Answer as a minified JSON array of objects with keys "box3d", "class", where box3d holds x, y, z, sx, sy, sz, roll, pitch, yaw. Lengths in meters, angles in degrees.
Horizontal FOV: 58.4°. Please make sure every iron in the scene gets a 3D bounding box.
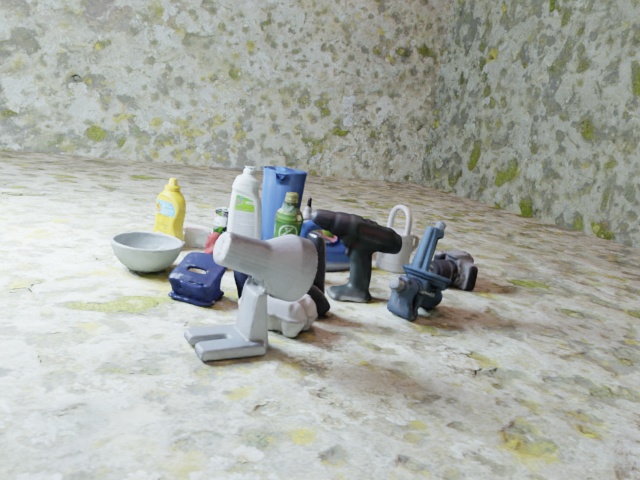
[{"box3d":[0.015,0.006,1.611,0.259,0.141,0.118,2,15,-27],"class":"iron"}]

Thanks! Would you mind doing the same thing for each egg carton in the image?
[{"box3d":[-0.083,0.138,1.144,0.150,0.069,0.107,14,14,23],"class":"egg carton"}]

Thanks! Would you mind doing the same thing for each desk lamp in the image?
[{"box3d":[-0.117,0.090,1.007,0.204,0.213,0.117,0,16,-34],"class":"desk lamp"}]

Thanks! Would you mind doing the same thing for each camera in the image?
[{"box3d":[0.358,0.076,1.629,0.137,0.101,0.142,2,15,-27],"class":"camera"}]

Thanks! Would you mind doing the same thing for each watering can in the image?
[{"box3d":[0.222,-0.007,1.688,0.100,0.194,0.173,18,16,35],"class":"watering can"}]

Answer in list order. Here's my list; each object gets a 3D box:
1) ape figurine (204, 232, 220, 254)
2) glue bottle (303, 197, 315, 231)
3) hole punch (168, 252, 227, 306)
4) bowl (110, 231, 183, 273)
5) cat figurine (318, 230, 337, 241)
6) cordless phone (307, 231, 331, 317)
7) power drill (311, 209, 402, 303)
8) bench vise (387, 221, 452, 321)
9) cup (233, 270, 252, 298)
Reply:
[{"box3d":[-0.269,0.025,1.452,0.076,0.092,0.078,14,14,23],"class":"ape figurine"},{"box3d":[-0.043,-0.043,1.708,0.037,0.173,0.078,20,17,39],"class":"glue bottle"},{"box3d":[-0.257,0.081,1.221,0.108,0.091,0.101,12,13,13],"class":"hole punch"},{"box3d":[-0.410,0.035,1.353,0.167,0.075,0.167,8,13,-2],"class":"bowl"},{"box3d":[0.049,-0.007,1.741,0.128,0.118,0.067,6,14,-13],"class":"cat figurine"},{"box3d":[-0.036,0.063,1.240,0.094,0.185,0.147,-3,18,-42],"class":"cordless phone"},{"box3d":[0.077,0.038,1.366,0.230,0.208,0.075,5,14,-14],"class":"power drill"},{"box3d":[0.242,0.069,1.319,0.121,0.220,0.208,14,14,20],"class":"bench vise"},{"box3d":[-0.148,0.085,1.269,0.091,0.095,0.118,10,13,7],"class":"cup"}]
